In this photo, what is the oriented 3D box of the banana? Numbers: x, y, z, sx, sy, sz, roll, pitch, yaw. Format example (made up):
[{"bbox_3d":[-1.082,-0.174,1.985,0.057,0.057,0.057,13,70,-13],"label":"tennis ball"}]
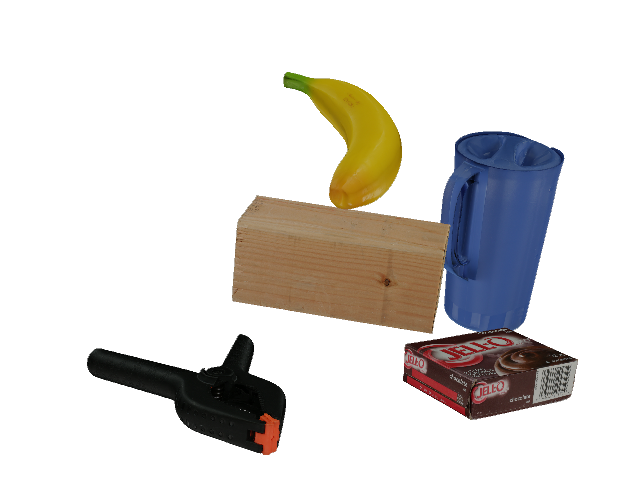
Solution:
[{"bbox_3d":[0.022,-0.070,0.743,0.069,0.037,0.198,-6,30,-10],"label":"banana"}]

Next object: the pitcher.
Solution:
[{"bbox_3d":[0.215,-0.006,1.349,0.149,0.243,0.145,4,26,-1],"label":"pitcher"}]

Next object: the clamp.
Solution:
[{"bbox_3d":[-0.085,0.127,0.930,0.164,0.036,0.210,-7,19,-38],"label":"clamp"}]

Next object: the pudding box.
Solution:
[{"bbox_3d":[0.138,0.106,0.873,0.113,0.039,0.090,-3,16,-32],"label":"pudding box"}]

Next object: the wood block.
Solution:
[{"bbox_3d":[0.022,0.023,1.092,0.206,0.091,0.090,9,22,8],"label":"wood block"}]
